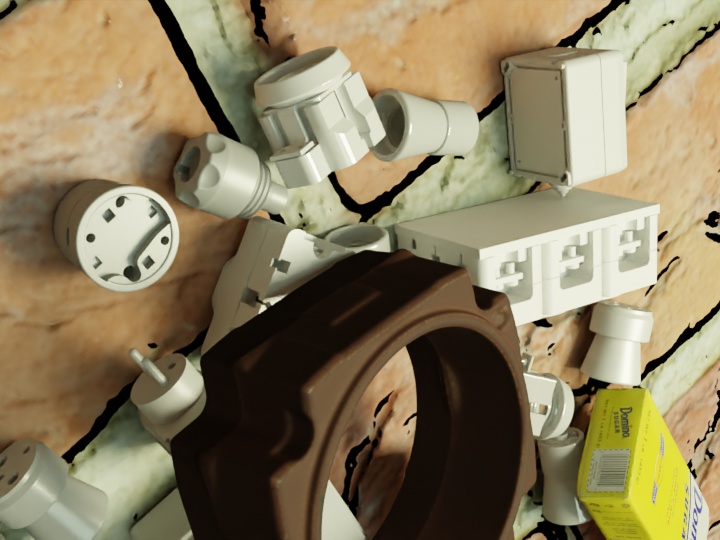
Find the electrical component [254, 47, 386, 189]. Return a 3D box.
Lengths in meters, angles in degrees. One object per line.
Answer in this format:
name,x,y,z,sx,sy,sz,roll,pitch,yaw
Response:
electrical component,-0.025,-0.090,0.609,0.078,0.058,0.057,-47,121,-45

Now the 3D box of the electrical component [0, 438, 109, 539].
electrical component,-0.170,0.123,0.577,0.045,0.045,0.055,-49,122,-14

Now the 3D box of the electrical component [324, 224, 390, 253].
electrical component,0.000,0.000,0.662,0.040,0.040,0.046,-21,118,-28

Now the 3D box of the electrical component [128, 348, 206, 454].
electrical component,-0.099,0.073,0.591,0.044,0.077,0.079,-45,121,-16

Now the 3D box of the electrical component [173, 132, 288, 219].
electrical component,-0.070,-0.049,0.601,0.062,0.043,0.043,21,90,-37

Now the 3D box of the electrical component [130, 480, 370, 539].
electrical component,-0.062,0.165,0.651,0.109,0.056,0.108,-41,120,-19

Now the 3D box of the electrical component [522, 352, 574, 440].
electrical component,0.117,0.093,0.759,0.055,0.048,0.066,15,93,-27

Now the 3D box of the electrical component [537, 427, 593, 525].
electrical component,0.153,0.150,0.800,0.044,0.044,0.065,-20,107,-28

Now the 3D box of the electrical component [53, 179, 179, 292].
electrical component,-0.130,-0.020,0.566,0.055,0.047,0.055,-9,106,-32

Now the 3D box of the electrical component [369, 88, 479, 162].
electrical component,0.041,-0.089,0.667,0.065,0.044,0.044,-3,104,-38

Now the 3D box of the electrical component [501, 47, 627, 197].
electrical component,0.139,-0.098,0.716,0.061,0.062,0.096,-17,111,-29

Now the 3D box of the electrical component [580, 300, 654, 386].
electrical component,0.191,0.053,0.798,0.045,0.045,0.055,6,98,-34

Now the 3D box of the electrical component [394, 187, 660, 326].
electrical component,0.110,-0.006,0.702,0.150,0.089,0.061,-14,109,-30

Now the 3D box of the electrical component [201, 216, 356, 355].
electrical component,-0.049,0.020,0.623,0.050,0.056,0.089,21,90,-35

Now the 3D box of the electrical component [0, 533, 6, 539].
electrical component,-0.203,0.171,0.566,0.055,0.045,0.045,-36,119,-21
